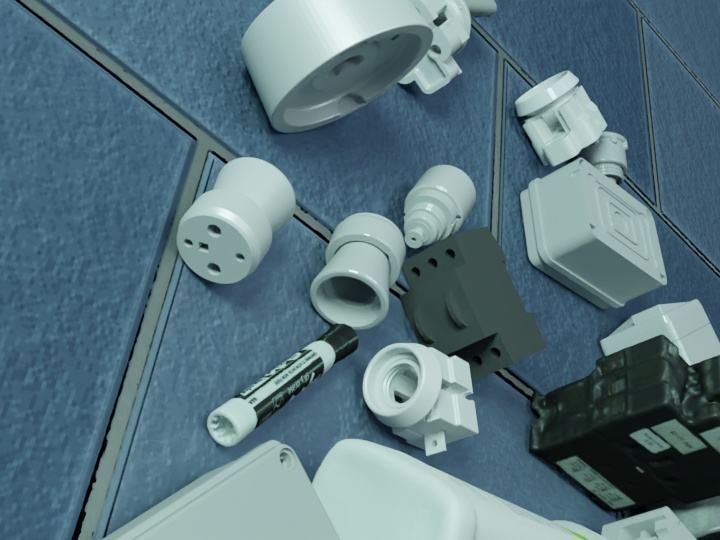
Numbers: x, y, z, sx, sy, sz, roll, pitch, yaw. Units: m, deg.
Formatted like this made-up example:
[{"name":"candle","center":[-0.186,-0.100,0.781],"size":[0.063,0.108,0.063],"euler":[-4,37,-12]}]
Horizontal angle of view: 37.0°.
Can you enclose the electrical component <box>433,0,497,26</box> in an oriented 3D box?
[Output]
[{"name":"electrical component","center":[0.057,-0.228,0.832],"size":[0.056,0.050,0.089],"euler":[-16,79,-55]}]

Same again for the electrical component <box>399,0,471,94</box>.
[{"name":"electrical component","center":[0.046,-0.173,0.776],"size":[0.078,0.058,0.057],"euler":[55,38,-10]}]

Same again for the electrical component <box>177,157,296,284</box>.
[{"name":"electrical component","center":[-0.063,-0.025,0.548],"size":[0.045,0.045,0.055],"euler":[49,37,-16]}]

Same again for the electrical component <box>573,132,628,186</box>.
[{"name":"electrical component","center":[0.211,-0.086,0.935],"size":[0.048,0.048,0.062],"euler":[22,57,-42]}]

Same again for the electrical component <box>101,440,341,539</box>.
[{"name":"electrical component","center":[-0.053,0.141,0.436],"size":[0.109,0.056,0.108],"euler":[-26,87,-55]}]

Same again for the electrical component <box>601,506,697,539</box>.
[{"name":"electrical component","center":[0.199,0.207,0.706],"size":[0.089,0.056,0.050],"euler":[47,37,-19]}]

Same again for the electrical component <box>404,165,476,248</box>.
[{"name":"electrical component","center":[0.048,-0.038,0.699],"size":[0.040,0.040,0.078],"euler":[53,36,-12]}]

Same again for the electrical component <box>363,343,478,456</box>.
[{"name":"electrical component","center":[0.034,0.069,0.605],"size":[0.055,0.048,0.066],"euler":[32,44,-46]}]

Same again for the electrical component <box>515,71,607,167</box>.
[{"name":"electrical component","center":[0.165,-0.128,0.895],"size":[0.057,0.058,0.078],"euler":[57,36,-11]}]

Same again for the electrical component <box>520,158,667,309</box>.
[{"name":"electrical component","center":[0.183,-0.026,0.846],"size":[0.113,0.057,0.078],"euler":[28,47,-38]}]

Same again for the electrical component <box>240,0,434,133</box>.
[{"name":"electrical component","center":[-0.018,-0.135,0.630],"size":[0.108,0.108,0.060],"euler":[-17,74,-54]}]

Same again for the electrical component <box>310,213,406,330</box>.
[{"name":"electrical component","center":[0.000,0.000,0.610],"size":[0.045,0.045,0.055],"euler":[45,38,-21]}]

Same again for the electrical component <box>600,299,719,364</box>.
[{"name":"electrical component","center":[0.235,0.061,0.848],"size":[0.096,0.062,0.061],"euler":[-12,77,-54]}]
